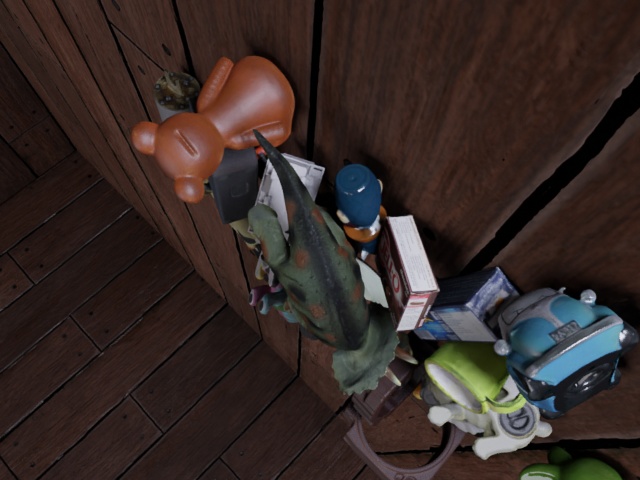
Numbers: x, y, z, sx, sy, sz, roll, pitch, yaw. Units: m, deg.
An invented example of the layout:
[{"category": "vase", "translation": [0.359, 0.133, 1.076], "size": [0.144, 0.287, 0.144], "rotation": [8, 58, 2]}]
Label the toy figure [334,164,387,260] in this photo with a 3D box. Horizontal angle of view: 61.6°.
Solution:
[{"category": "toy figure", "translation": [0.056, -0.033, 0.672], "size": [0.154, 0.064, 0.058], "rotation": [66, -169, -56]}]

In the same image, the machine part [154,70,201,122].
[{"category": "machine part", "translation": [-0.238, -0.212, 0.942], "size": [0.079, 0.079, 0.243], "rotation": [44, 162, 10]}]

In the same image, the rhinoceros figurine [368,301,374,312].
[{"category": "rhinoceros figurine", "translation": [0.091, 0.199, 1.017], "size": [0.073, 0.112, 0.190], "rotation": [36, 152, 24]}]

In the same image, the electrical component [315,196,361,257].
[{"category": "electrical component", "translation": [-0.002, -0.003, 0.834], "size": [0.115, 0.058, 0.134], "rotation": [3, 135, 44]}]

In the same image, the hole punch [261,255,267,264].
[{"category": "hole punch", "translation": [-0.028, 0.023, 0.975], "size": [0.142, 0.092, 0.115], "rotation": [32, -171, 16]}]

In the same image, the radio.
[{"category": "radio", "translation": [-0.147, -0.122, 0.858], "size": [0.229, 0.073, 0.131], "rotation": [102, 148, -70]}]

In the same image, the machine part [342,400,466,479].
[{"category": "machine part", "translation": [0.160, 0.351, 1.032], "size": [0.202, 0.201, 0.087], "rotation": [42, 159, 17]}]

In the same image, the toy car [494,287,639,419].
[{"category": "toy car", "translation": [0.227, 0.100, 0.522], "size": [0.161, 0.109, 0.103], "rotation": [51, -171, -52]}]

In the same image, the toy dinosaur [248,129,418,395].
[{"category": "toy dinosaur", "translation": [0.013, 0.062, 0.671], "size": [0.192, 0.131, 0.404], "rotation": [46, 170, 41]}]

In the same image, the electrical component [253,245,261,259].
[{"category": "electrical component", "translation": [-0.135, -0.001, 1.211], "size": [0.075, 0.048, 0.119], "rotation": [32, 158, 41]}]

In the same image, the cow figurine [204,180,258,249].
[{"category": "cow figurine", "translation": [-0.174, -0.075, 1.082], "size": [0.195, 0.085, 0.127], "rotation": [50, 169, -2]}]

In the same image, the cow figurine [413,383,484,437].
[{"category": "cow figurine", "translation": [0.240, 0.292, 0.949], "size": [0.098, 0.068, 0.167], "rotation": [46, 165, -17]}]

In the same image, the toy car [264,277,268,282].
[{"category": "toy car", "translation": [-0.070, 0.115, 1.303], "size": [0.201, 0.056, 0.073], "rotation": [46, 156, -3]}]

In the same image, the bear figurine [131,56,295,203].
[{"category": "bear figurine", "translation": [-0.123, -0.131, 0.653], "size": [0.120, 0.196, 0.132], "rotation": [46, 164, -6]}]

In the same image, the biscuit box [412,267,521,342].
[{"category": "biscuit box", "translation": [0.167, 0.085, 0.668], "size": [0.059, 0.063, 0.202], "rotation": [48, 163, -3]}]

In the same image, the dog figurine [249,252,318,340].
[{"category": "dog figurine", "translation": [-0.033, 0.112, 1.150], "size": [0.219, 0.191, 0.109], "rotation": [17, 174, -29]}]

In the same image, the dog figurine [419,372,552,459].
[{"category": "dog figurine", "translation": [0.240, 0.239, 0.807], "size": [0.172, 0.121, 0.190], "rotation": [34, 178, 13]}]

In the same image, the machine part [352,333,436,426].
[{"category": "machine part", "translation": [0.127, 0.239, 0.926], "size": [0.056, 0.179, 0.179], "rotation": [41, 162, 25]}]

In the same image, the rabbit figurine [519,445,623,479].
[{"category": "rabbit figurine", "translation": [0.375, 0.360, 0.755], "size": [0.159, 0.121, 0.170], "rotation": [36, 143, 51]}]
